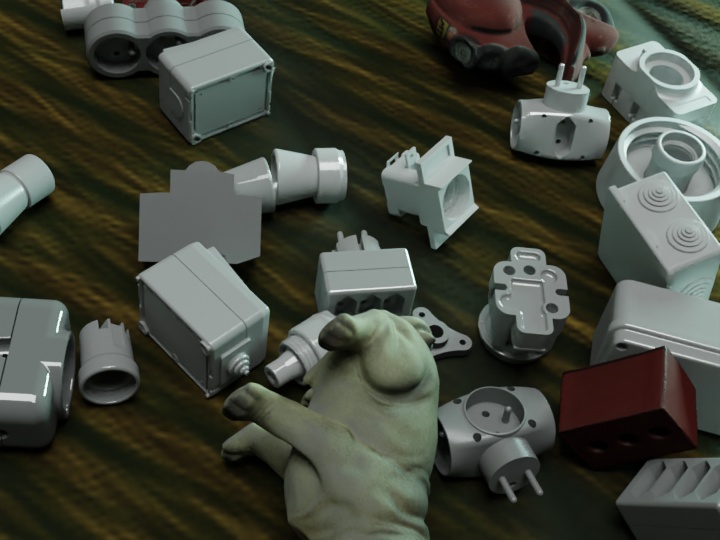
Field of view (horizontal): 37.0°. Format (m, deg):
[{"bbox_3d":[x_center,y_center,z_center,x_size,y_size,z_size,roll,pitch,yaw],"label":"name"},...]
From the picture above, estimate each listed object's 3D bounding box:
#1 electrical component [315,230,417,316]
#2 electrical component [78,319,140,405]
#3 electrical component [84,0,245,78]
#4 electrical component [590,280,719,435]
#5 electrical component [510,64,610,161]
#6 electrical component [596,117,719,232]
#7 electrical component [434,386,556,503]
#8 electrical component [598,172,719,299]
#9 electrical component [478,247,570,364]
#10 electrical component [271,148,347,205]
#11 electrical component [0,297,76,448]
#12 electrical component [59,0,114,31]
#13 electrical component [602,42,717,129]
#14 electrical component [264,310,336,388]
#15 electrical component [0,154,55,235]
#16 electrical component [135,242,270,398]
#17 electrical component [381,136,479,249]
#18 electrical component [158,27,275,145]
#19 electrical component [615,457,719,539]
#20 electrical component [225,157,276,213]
[{"bbox_3d":[0.000,0.000,0.799,0.066,0.047,0.076,-3,51,-11],"label":"electrical component"},{"bbox_3d":[-0.171,0.061,0.728,0.040,0.040,0.046,-6,47,-14],"label":"electrical component"},{"bbox_3d":[-0.172,-0.214,0.946,0.138,0.052,0.073,-5,52,-13],"label":"electrical component"},{"bbox_3d":[0.224,0.063,0.761,0.113,0.078,0.057,15,47,4],"label":"electrical component"},{"bbox_3d":[0.174,-0.137,0.920,0.077,0.079,0.043,6,27,-4],"label":"electrical component"},{"bbox_3d":[0.258,-0.081,0.897,0.108,0.060,0.108,4,50,-5],"label":"electrical component"},{"bbox_3d":[0.094,0.120,0.712,0.077,0.044,0.079,-11,44,-17],"label":"electrical component"},{"bbox_3d":[0.226,-0.013,0.813,0.048,0.099,0.099,-21,56,-8],"label":"electrical component"},{"bbox_3d":[0.118,0.032,0.784,0.058,0.057,0.078,5,50,-4],"label":"electrical component"},{"bbox_3d":[-0.041,-0.075,0.856,0.055,0.045,0.045,-2,51,-11],"label":"electrical component"},{"bbox_3d":[-0.221,0.067,0.705,0.059,0.053,0.095,4,50,-6],"label":"electrical component"},{"bbox_3d":[-0.243,-0.234,0.961,0.046,0.040,0.040,-10,53,-9],"label":"electrical component"},{"bbox_3d":[0.269,-0.159,0.967,0.050,0.055,0.089,-20,56,-23],"label":"electrical component"},{"bbox_3d":[-0.037,0.059,0.747,0.062,0.043,0.043,-31,61,-27],"label":"electrical component"},{"bbox_3d":[-0.264,-0.059,0.812,0.044,0.044,0.065,31,48,16],"label":"electrical component"},{"bbox_3d":[-0.102,0.036,0.744,0.061,0.061,0.096,-34,63,-31],"label":"electrical component"},{"bbox_3d":[0.054,-0.063,0.846,0.064,0.081,0.042,19,47,36],"label":"electrical component"},{"bbox_3d":[-0.117,-0.160,0.904,0.096,0.061,0.061,-26,59,-27],"label":"electrical component"},{"bbox_3d":[0.222,0.164,0.687,0.047,0.083,0.075,-40,104,-33],"label":"electrical component"},{"bbox_3d":[-0.102,-0.061,0.838,0.065,0.044,0.044,-12,53,-11],"label":"electrical component"}]
